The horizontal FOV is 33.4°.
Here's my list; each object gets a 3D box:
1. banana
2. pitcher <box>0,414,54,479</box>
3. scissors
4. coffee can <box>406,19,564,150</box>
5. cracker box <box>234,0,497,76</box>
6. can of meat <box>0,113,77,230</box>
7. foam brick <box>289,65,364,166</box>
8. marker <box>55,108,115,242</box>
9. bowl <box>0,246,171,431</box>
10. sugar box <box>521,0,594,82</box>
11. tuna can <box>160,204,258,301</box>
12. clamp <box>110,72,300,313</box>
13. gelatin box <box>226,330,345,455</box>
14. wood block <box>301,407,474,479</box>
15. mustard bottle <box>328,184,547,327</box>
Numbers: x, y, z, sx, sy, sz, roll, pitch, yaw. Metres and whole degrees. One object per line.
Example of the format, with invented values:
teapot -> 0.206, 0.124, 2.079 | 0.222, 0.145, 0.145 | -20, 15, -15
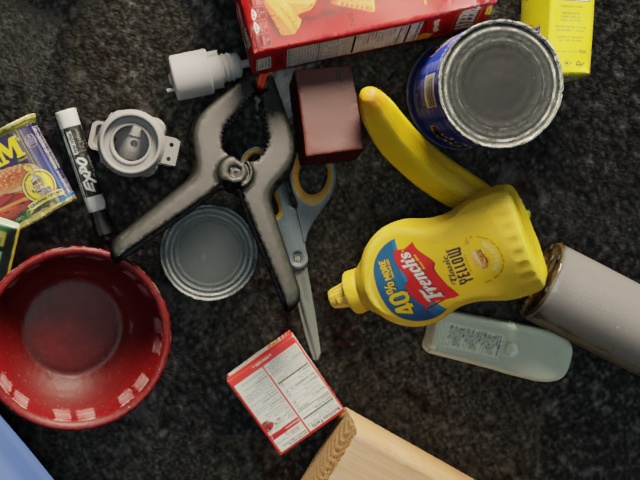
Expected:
banana -> 0.099, -0.071, 0.941 | 0.197, 0.070, 0.037 | 33, 62, -22
pitcher -> -0.307, 0.214, 0.904 | 0.149, 0.145, 0.243 | -35, 99, -11
scissors -> -0.006, 0.001, 0.971 | 0.096, 0.016, 0.202 | -26, 97, -2
coffee can -> 0.136, -0.128, 0.910 | 0.102, 0.140, 0.103 | 0, 95, -6
cracker box -> 0.026, -0.247, 0.912 | 0.213, 0.072, 0.164 | -13, 85, -4
can of meat -> -0.273, -0.049, 0.923 | 0.102, 0.057, 0.084 | -27, 100, -2
foam brick -> 0.005, -0.108, 0.936 | 0.053, 0.051, 0.078 | -6, 83, -8
marker -> -0.207, -0.057, 0.946 | 0.020, 0.020, 0.121 | -17, 96, -4
bowl -> -0.214, 0.082, 0.931 | 0.162, 0.055, 0.162 | -2, 98, -16
sugar box -> 0.207, -0.228, 0.932 | 0.048, 0.093, 0.176 | -1, 94, -6
tuna can -> -0.099, 0.010, 0.954 | 0.086, 0.034, 0.086 | 0, 95, -5
clamp -> -0.085, -0.052, 0.921 | 0.164, 0.036, 0.210 | 10, 76, -9
gelatin box -> -0.031, 0.140, 0.974 | 0.073, 0.030, 0.089 | -35, 98, -3
wood block -> 0.092, 0.247, 0.965 | 0.206, 0.090, 0.091 | 30, 92, -8
mustard bottle -> 0.095, 0.025, 0.941 | 0.192, 0.058, 0.096 | -19, 103, 22
